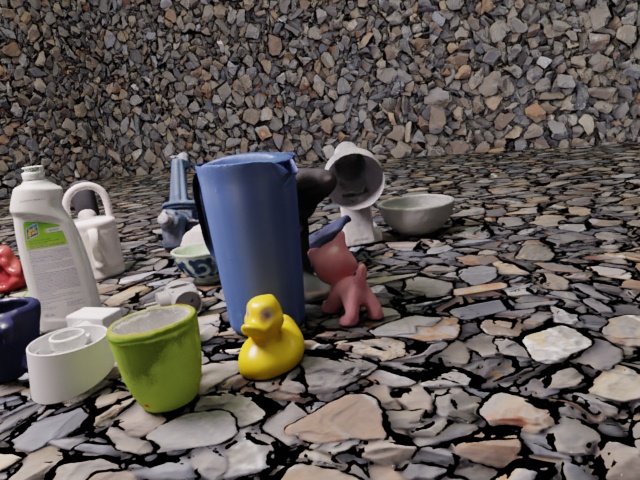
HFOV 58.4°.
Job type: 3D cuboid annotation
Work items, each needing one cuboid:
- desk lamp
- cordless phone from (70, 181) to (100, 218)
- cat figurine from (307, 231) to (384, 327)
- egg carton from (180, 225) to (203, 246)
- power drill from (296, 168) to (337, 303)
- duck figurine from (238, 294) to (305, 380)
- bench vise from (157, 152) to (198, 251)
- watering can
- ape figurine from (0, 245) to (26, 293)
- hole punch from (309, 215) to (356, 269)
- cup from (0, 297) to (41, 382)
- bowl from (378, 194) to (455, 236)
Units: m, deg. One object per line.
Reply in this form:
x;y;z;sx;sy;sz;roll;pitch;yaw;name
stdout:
0.069;-0.096;1.204;0.118;0.214;0.203;-6;13;-1;desk lamp
-0.577;-0.042;1.333;0.148;0.185;0.094;-10;14;-14;cordless phone
0.033;0.048;0.813;0.067;0.118;0.127;-12;14;-24;cat figurine
-0.218;0.002;1.235;0.150;0.069;0.107;-5;13;5;egg carton
-0.030;-0.013;0.903;0.076;0.208;0.228;-13;15;-28;power drill
-0.061;0.106;0.680;0.077;0.086;0.105;0;14;24;duck figurine
-0.319;-0.093;1.357;0.121;0.220;0.207;-8;13;-6;bench vise
-0.473;-0.022;1.179;0.172;0.194;0.101;6;18;43;watering can
-0.626;0.056;1.140;0.077;0.092;0.076;1;15;30;ape figurine
0.010;0.004;1.073;0.101;0.091;0.109;-3;14;14;hole punch
-0.385;0.129;0.709;0.092;0.095;0.117;-15;16;-33;cup
0.211;-0.050;1.249;0.167;0.075;0.167;-6;13;2;bowl
